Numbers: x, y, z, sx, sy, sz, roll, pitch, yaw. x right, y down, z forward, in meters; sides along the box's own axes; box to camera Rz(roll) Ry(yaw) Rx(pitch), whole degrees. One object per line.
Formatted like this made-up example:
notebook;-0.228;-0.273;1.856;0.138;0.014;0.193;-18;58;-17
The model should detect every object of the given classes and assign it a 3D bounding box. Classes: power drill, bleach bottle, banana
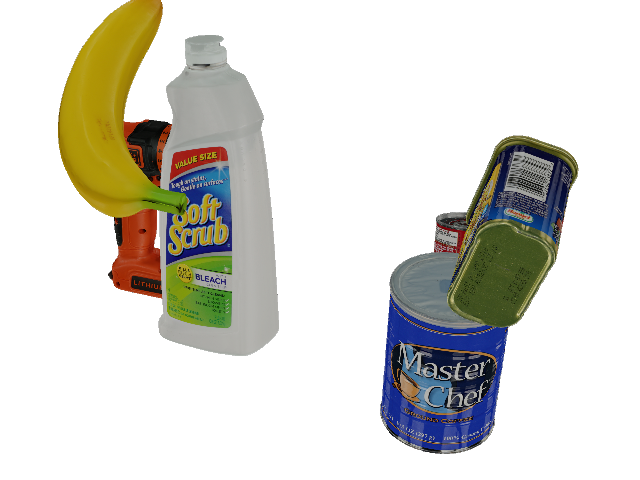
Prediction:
power drill;-0.155;-0.031;1.086;0.185;0.188;0.057;10;30;21
bleach bottle;-0.088;-0.036;0.844;0.103;0.251;0.068;11;27;28
banana;-0.121;-0.078;0.636;0.069;0.198;0.037;-6;-40;-9

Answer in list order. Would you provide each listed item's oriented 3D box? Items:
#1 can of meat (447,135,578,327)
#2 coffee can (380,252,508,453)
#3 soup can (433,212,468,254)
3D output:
can of meat;0.125;-0.003;0.705;0.057;0.083;0.102;20;-42;3
coffee can;0.106;0.095;0.913;0.103;0.140;0.103;1;32;-1
soup can;0.158;0.026;1.184;0.068;0.102;0.068;3;15;-1
